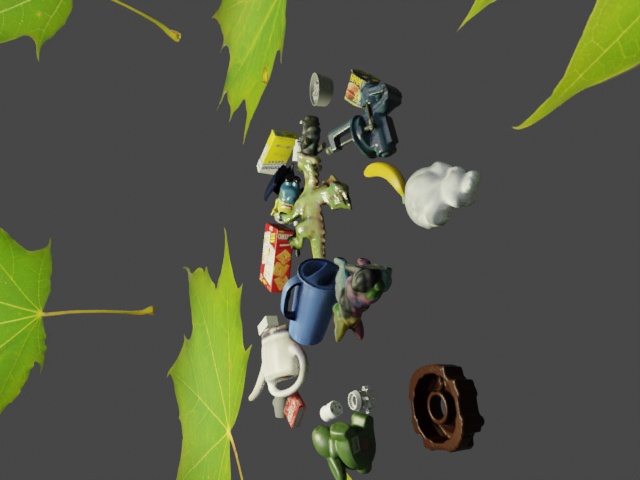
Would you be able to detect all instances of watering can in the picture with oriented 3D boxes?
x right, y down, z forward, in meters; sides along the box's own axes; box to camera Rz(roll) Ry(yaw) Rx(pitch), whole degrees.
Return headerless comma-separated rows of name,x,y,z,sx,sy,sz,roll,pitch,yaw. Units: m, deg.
watering can,-0.152,0.405,1.691,0.342,0.103,0.228,-32,57,43

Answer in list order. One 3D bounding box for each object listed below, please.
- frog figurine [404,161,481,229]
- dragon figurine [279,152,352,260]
frog figurine,0.248,-0.094,1.051,0.139,0.122,0.158,-70,14,-12
dragon figurine,0.005,-0.077,1.525,0.238,0.122,0.416,-42,63,43
